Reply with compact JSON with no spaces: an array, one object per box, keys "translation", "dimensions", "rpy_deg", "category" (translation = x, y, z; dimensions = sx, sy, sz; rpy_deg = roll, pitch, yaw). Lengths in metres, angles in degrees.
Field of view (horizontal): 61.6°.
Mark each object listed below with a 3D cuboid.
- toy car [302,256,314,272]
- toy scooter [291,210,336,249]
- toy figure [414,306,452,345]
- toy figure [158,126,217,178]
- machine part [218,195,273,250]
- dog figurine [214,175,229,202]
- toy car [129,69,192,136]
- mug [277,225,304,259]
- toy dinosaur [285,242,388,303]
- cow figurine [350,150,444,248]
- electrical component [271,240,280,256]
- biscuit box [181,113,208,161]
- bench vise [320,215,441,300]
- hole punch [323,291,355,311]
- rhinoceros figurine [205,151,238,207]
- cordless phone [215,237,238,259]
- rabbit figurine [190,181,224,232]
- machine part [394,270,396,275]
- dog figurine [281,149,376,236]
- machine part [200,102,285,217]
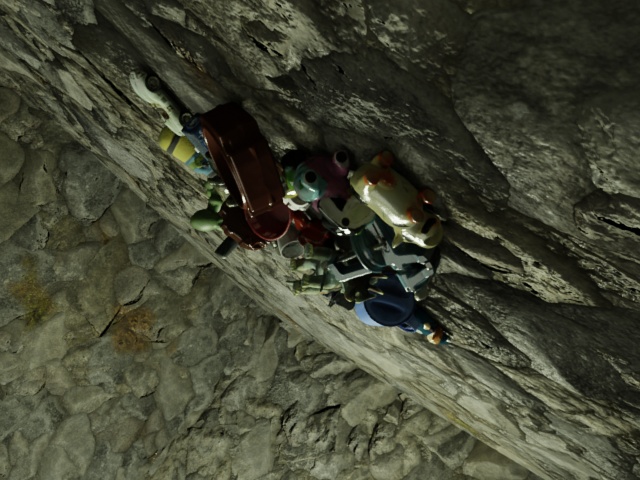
[{"translation":[-0.049,0.022,1.604],"dimensions":[0.202,0.053,0.089],"rpy_deg":[41,151,-5],"category":"toy car"},{"translation":[-0.003,-0.004,1.388],"dimensions":[0.135,0.075,0.183],"rpy_deg":[18,152,46],"category":"toy scooter"},{"translation":[0.300,0.242,1.476],"dimensions":[0.058,0.064,0.154],"rpy_deg":[-36,112,28],"category":"toy figure"},{"translation":[-0.344,-0.235,1.428],"dimensions":[0.180,0.089,0.082],"rpy_deg":[46,157,-22],"category":"toy figure"},{"translation":[-0.177,-0.064,1.419],"dimensions":[0.179,0.179,0.056],"rpy_deg":[40,161,-10],"category":"machine part"},{"translation":[-0.214,-0.089,1.483],"dimensions":[0.173,0.121,0.190],"rpy_deg":[37,168,41],"category":"dog figurine"},{"translation":[-0.379,-0.327,1.293],"dimensions":[0.074,0.056,0.201],"rpy_deg":[20,158,49],"category":"toy car"},{"translation":[-0.080,-0.008,1.505],"dimensions":[0.109,0.081,0.107],"rpy_deg":[59,-172,-57],"category":"mug"},{"translation":[0.034,0.081,1.321],"dimensions":[0.192,0.131,0.405],"rpy_deg":[6,174,-12],"category":"toy dinosaur"},{"translation":[0.132,-0.054,0.912],"dimensions":[0.195,0.085,0.127],"rpy_deg":[39,159,-15],"category":"cow figurine"},{"translation":[-0.109,0.018,1.709],"dimensions":[0.045,0.078,0.102],"rpy_deg":[56,171,33],"category":"electrical component"},{"translation":[-0.251,-0.218,1.326],"dimensions":[0.063,0.059,0.202],"rpy_deg":[25,161,43],"category":"biscuit box"},{"translation":[0.112,0.038,1.079],"dimensions":[0.241,0.129,0.223],"rpy_deg":[-23,117,33],"category":"bench vise"},{"translation":[0.058,0.128,1.546],"dimensions":[0.092,0.142,0.115],"rpy_deg":[30,176,38],"category":"hole punch"},{"translation":[-0.207,-0.166,1.263],"dimensions":[0.112,0.073,0.190],"rpy_deg":[-17,123,16],"category":"rhinoceros figurine"},{"translation":[-0.238,-0.002,1.707],"dimensions":[0.147,0.184,0.088],"rpy_deg":[29,159,27],"category":"cordless phone"},{"translation":[-0.315,-0.089,1.643],"dimensions":[0.159,0.170,0.121],"rpy_deg":[40,165,-7],"category":"rabbit figurine"},{"translation":[0.185,0.059,1.221],"dimensions":[0.138,0.039,0.084],"rpy_deg":[45,171,-33],"category":"machine part"},{"translation":[0.003,-0.093,1.031],"dimensions":[0.191,0.108,0.219],"rpy_deg":[54,166,-12],"category":"dog figurine"},{"translation":[-0.160,-0.161,1.085],"dimensions":[0.201,0.087,0.201],"rpy_deg":[46,158,49],"category":"machine part"}]
